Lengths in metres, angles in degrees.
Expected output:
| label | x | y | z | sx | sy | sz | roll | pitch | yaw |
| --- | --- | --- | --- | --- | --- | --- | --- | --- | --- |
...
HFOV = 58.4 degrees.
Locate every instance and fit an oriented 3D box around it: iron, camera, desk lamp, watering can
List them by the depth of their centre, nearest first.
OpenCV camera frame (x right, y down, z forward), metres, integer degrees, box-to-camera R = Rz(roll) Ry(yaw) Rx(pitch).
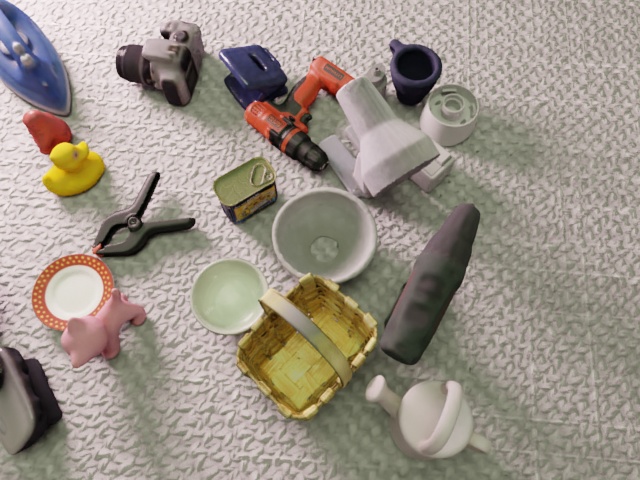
| label | x | y | z | sx | sy | sz | roll | pitch | yaw |
| --- | --- | --- | --- | --- | --- | --- | --- | --- | --- |
| watering can | 0.145 | 0.240 | 0.767 | 0.173 | 0.194 | 0.101 | 4 | 68 | 2 |
| desk lamp | 0.084 | -0.147 | 0.912 | 0.118 | 0.213 | 0.203 | -31 | 71 | -12 |
| iron | -0.544 | -0.347 | 1.029 | 0.119 | 0.141 | 0.258 | -38 | 73 | -14 |
| camera | -0.295 | -0.337 | 1.047 | 0.136 | 0.101 | 0.143 | 9 | 68 | 4 |

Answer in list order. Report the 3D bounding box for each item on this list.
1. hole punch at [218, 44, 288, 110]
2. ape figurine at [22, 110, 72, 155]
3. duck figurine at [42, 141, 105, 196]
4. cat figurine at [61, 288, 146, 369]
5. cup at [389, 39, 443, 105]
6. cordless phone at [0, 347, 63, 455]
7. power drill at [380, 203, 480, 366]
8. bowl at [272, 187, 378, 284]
| label | x | y | z | sx | sy | sz | roll | pitch | yaw |
| --- | --- | --- | --- | --- | --- | --- | --- | --- | --- |
| hole punch | -0.120 | -0.308 | 1.041 | 0.101 | 0.091 | 0.108 | -34 | 72 | -13 |
| ape figurine | -0.482 | -0.195 | 0.995 | 0.076 | 0.092 | 0.078 | -5 | 68 | -2 |
| duck figurine | -0.428 | -0.128 | 0.971 | 0.105 | 0.086 | 0.077 | -35 | 72 | -13 |
| cat figurine | -0.330 | 0.129 | 0.852 | 0.067 | 0.118 | 0.128 | 28 | 71 | 11 |
| cup | 0.159 | -0.298 | 1.036 | 0.092 | 0.095 | 0.117 | -33 | 72 | -12 |
| cordless phone | -0.447 | 0.211 | 0.782 | 0.094 | 0.185 | 0.147 | -35 | 72 | -13 |
| power drill | 0.152 | 0.077 | 0.825 | 0.075 | 0.208 | 0.230 | 25 | 70 | 10 |
| bowl | 0.009 | 0.003 | 0.926 | 0.167 | 0.075 | 0.167 | 0 | 68 | 0 |
